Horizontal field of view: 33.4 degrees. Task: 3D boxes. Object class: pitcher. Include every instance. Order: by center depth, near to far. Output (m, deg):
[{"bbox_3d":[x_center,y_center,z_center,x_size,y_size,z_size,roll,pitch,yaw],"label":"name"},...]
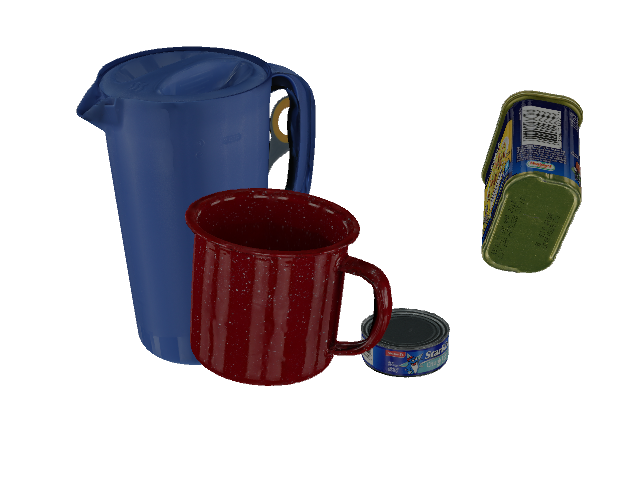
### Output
[{"bbox_3d":[-0.092,-0.028,0.862,0.149,0.243,0.144,8,29,17],"label":"pitcher"}]

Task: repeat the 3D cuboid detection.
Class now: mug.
[{"bbox_3d":[-0.017,0.028,0.576,0.117,0.081,0.093,13,23,16],"label":"mug"}]

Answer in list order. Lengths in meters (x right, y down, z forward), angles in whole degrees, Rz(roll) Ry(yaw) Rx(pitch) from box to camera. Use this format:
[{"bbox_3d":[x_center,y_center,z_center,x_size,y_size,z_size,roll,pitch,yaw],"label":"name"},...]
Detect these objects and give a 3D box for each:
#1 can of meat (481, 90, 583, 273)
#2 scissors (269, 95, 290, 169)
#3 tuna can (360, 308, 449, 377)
[{"bbox_3d":[0.147,-0.038,0.748,0.057,0.084,0.102,10,-41,1],"label":"can of meat"},{"bbox_3d":[-0.048,-0.073,1.145,0.096,0.202,0.016,-9,-7,-11],"label":"scissors"},{"bbox_3d":[0.082,0.099,1.036,0.086,0.034,0.086,-1,22,0],"label":"tuna can"}]
